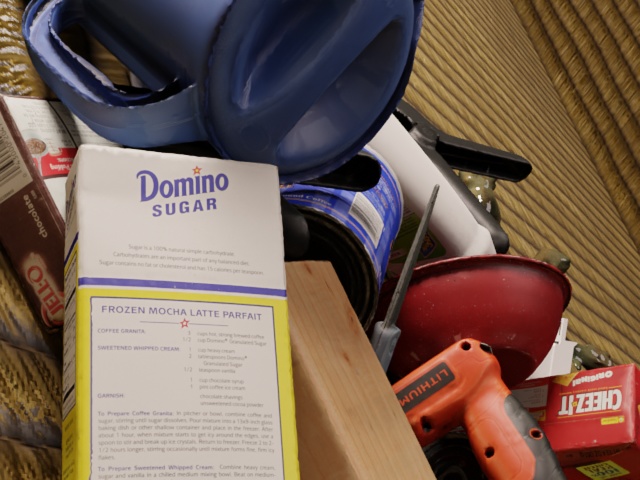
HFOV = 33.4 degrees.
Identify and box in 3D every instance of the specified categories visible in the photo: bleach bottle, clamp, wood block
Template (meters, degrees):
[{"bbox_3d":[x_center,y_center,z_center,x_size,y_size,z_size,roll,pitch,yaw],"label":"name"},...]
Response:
[{"bbox_3d":[0.047,-0.028,0.795,0.250,0.103,0.068,47,48,-19],"label":"bleach bottle"},{"bbox_3d":[0.089,-0.079,0.908,0.210,0.036,0.164,36,32,6],"label":"clamp"},{"bbox_3d":[-0.058,-0.043,0.583,0.171,0.039,0.120,17,23,8],"label":"clamp"},{"bbox_3d":[-0.002,0.122,0.537,0.206,0.091,0.090,64,21,12],"label":"wood block"}]

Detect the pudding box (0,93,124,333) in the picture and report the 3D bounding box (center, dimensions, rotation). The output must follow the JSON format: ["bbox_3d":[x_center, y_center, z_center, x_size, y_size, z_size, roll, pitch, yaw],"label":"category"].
[{"bbox_3d":[-0.120,-0.015,0.526,0.113,0.039,0.090,63,20,6],"label":"pudding box"}]

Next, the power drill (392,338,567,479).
[{"bbox_3d":[0.100,0.168,0.661,0.188,0.184,0.057,52,-10,31],"label":"power drill"}]

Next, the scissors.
[{"bbox_3d":[0.038,0.072,0.639,0.201,0.016,0.096,-66,161,-15],"label":"scissors"}]

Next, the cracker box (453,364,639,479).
[{"bbox_3d":[0.213,0.185,0.843,0.213,0.164,0.072,44,45,-37],"label":"cracker box"}]

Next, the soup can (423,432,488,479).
[{"bbox_3d":[0.112,0.187,0.751,0.102,0.069,0.068,44,25,-39],"label":"soup can"}]

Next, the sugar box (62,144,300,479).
[{"bbox_3d":[-0.061,0.050,0.451,0.093,0.048,0.176,5,63,-21],"label":"sugar box"}]

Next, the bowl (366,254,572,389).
[{"bbox_3d":[0.107,0.073,0.773,0.162,0.162,0.055,35,40,-48],"label":"bowl"}]

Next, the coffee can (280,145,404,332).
[{"bbox_3d":[-0.004,0.001,0.682,0.103,0.103,0.140,55,21,-13],"label":"coffee can"}]

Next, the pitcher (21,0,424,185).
[{"bbox_3d":[-0.077,-0.136,0.575,0.149,0.145,0.243,17,17,-49],"label":"pitcher"}]
